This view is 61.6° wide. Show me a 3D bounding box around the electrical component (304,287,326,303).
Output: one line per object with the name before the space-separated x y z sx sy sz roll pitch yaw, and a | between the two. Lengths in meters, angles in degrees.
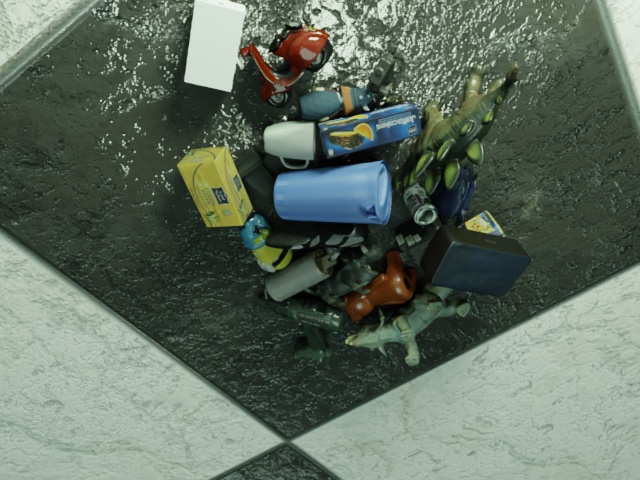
electrical component | 0.004 0.139 1.429 0.094 0.021 0.063 36 114 -27

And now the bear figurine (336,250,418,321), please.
bear figurine | 0.146 0.129 1.401 0.196 0.132 0.120 -24 126 32

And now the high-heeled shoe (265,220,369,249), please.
high-heeled shoe | -0.003 -0.004 1.279 0.249 0.086 0.145 -15 150 -4

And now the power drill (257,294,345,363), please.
power drill | -0.047 0.231 1.447 0.232 0.086 0.207 6 125 14

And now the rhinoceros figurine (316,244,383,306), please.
rhinoceros figurine | 0.078 0.086 1.332 0.190 0.112 0.073 -38 147 23

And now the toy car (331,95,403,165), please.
toy car | 0.105 -0.235 1.152 0.202 0.053 0.089 -25 119 6

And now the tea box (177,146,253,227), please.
tea box | -0.225 -0.113 1.170 0.098 0.068 0.169 -3 128 24

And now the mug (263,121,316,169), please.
mug | -0.064 -0.203 1.143 0.107 0.081 0.109 4 132 3

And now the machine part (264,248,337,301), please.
machine part | -0.053 0.086 1.326 0.243 0.079 0.079 -29 126 33

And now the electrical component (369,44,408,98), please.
electrical component | 0.136 -0.338 1.076 0.045 0.078 0.102 31 113 1

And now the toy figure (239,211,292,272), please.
toy figure | -0.133 0.001 1.276 0.089 0.082 0.180 -24 122 9

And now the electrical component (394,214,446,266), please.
electrical component | 0.247 -0.004 1.299 0.134 0.115 0.058 -29 121 13

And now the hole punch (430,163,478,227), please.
hole punch | 0.299 -0.115 1.232 0.092 0.116 0.142 12 123 -6

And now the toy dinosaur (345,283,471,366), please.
toy dinosaur | 0.261 0.188 1.428 0.405 0.192 0.131 -39 117 0

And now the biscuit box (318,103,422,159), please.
biscuit box | 0.102 -0.224 1.095 0.203 0.059 0.062 -15 116 -1

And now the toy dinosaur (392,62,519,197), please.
toy dinosaur | 0.251 -0.199 1.110 0.105 0.198 0.471 25 152 -11

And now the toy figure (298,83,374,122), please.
toy figure | 0.033 -0.285 1.104 0.154 0.058 0.064 -11 133 -6

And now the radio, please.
radio | 0.359 0.052 1.250 0.229 0.073 0.131 11 123 -21

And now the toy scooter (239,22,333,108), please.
toy scooter | -0.073 -0.351 1.033 0.135 0.075 0.184 36 119 -27

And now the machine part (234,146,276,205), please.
machine part | -0.133 -0.142 1.198 0.084 0.039 0.138 -35 121 11
